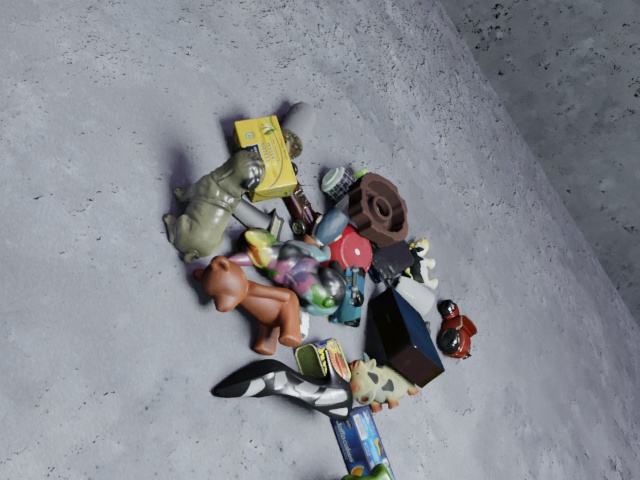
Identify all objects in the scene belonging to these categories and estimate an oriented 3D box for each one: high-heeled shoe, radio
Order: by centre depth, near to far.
[{"bbox_3d":[-0.058,0.285,0.957,0.249,0.086,0.145,-12,95,-21],"label":"high-heeled shoe"},{"bbox_3d":[0.198,0.219,1.234,0.131,0.073,0.230,43,17,-24],"label":"radio"}]

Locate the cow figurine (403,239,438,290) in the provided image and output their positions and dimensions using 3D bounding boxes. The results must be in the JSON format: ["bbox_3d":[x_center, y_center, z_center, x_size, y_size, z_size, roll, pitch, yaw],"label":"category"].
[{"bbox_3d":[0.264,0.063,1.485,0.098,0.068,0.167,23,50,-31],"label":"cow figurine"}]

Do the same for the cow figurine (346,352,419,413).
[{"bbox_3d":[0.125,0.300,1.157,0.195,0.085,0.127,-3,67,-53],"label":"cow figurine"}]

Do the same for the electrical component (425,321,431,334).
[{"bbox_3d":[0.266,0.239,1.405,0.063,0.021,0.094,45,40,-20],"label":"electrical component"}]

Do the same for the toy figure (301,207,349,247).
[{"bbox_3d":[-0.001,-0.003,1.188,0.064,0.154,0.057,42,-3,17],"label":"toy figure"}]

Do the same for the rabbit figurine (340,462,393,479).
[{"bbox_3d":[0.057,0.469,0.936,0.159,0.170,0.121,-20,78,-10],"label":"rabbit figurine"}]

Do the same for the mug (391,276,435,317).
[{"bbox_3d":[0.224,0.150,1.381,0.107,0.081,0.109,36,65,-15],"label":"mug"}]

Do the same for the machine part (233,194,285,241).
[{"bbox_3d":[-0.131,-0.046,1.128,0.138,0.039,0.084,33,54,-34],"label":"machine part"}]

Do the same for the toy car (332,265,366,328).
[{"bbox_3d":[0.044,0.119,1.159,0.103,0.161,0.109,3,61,3],"label":"toy car"}]

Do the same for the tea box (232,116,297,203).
[{"bbox_3d":[-0.122,-0.175,1.164,0.098,0.068,0.169,-14,76,-18],"label":"tea box"}]

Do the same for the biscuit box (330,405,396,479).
[{"bbox_3d":[0.091,0.431,1.052,0.059,0.063,0.202,-6,71,-49],"label":"biscuit box"}]

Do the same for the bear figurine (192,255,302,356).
[{"bbox_3d":[-0.132,0.114,0.959,0.195,0.120,0.132,26,53,-34],"label":"bear figurine"}]

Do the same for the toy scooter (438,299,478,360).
[{"bbox_3d":[0.389,0.261,1.492,0.135,0.075,0.184,40,38,-27],"label":"toy scooter"}]

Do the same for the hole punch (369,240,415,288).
[{"bbox_3d":[0.160,0.044,1.375,0.116,0.092,0.142,-26,90,-23],"label":"hole punch"}]

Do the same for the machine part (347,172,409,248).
[{"bbox_3d":[0.137,-0.071,1.272,0.179,0.056,0.179,22,55,-37],"label":"machine part"}]

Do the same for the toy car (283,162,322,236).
[{"bbox_3d":[-0.056,-0.100,1.236,0.089,0.053,0.202,-22,85,-49],"label":"toy car"}]

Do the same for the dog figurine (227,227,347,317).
[{"bbox_3d":[-0.071,0.055,1.060,0.219,0.108,0.192,19,29,-38],"label":"dog figurine"}]

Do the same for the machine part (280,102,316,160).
[{"bbox_3d":[-0.060,-0.266,1.300,0.079,0.079,0.243,45,35,-20],"label":"machine part"}]

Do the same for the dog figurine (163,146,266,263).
[{"bbox_3d":[-0.178,-0.060,0.958,0.121,0.191,0.172,16,57,-42],"label":"dog figurine"}]
